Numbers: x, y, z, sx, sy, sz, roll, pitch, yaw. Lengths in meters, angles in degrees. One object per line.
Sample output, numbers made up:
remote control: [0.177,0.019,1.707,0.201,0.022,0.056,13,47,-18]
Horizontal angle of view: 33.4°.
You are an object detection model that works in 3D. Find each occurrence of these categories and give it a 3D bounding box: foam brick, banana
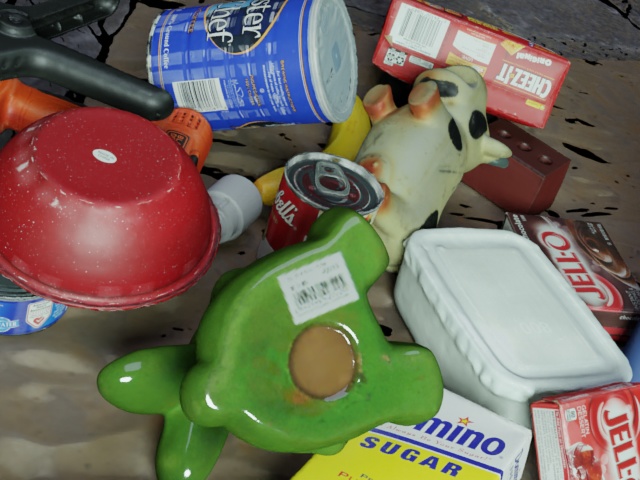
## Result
foam brick: [0.171,-0.062,0.942,0.078,0.051,0.052,36,37,22]
banana: [0.003,-0.070,0.876,0.069,0.037,0.197,34,39,-4]

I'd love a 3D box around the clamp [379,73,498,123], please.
clamp: [0.081,-0.107,0.973,0.120,0.039,0.171,23,31,22]

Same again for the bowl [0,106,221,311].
bowl: [-0.136,-0.034,0.666,0.162,0.055,0.162,11,43,-11]

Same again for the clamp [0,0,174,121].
clamp: [-0.213,-0.138,0.764,0.209,0.036,0.165,-6,43,-35]

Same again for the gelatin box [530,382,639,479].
gelatin box: [0.167,0.134,0.642,0.073,0.089,0.030,-5,-2,-32]

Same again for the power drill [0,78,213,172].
power drill: [-0.179,-0.056,0.758,0.187,0.057,0.184,20,34,-4]

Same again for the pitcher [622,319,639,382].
pitcher: [0.307,0.023,0.724,0.145,0.243,0.149,13,28,-7]

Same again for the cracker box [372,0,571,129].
cracker box: [0.136,-0.175,1.014,0.164,0.072,0.213,21,14,-1]

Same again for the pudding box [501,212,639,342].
pudding box: [0.197,0.029,0.841,0.090,0.039,0.113,6,36,-18]

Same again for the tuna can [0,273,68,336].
tuna can: [-0.195,0.020,0.662,0.086,0.034,0.086,13,35,-10]

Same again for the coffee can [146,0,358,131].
coffee can: [-0.051,-0.139,0.844,0.140,0.103,0.102,-2,29,19]

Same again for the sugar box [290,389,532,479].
sugar box: [0.035,0.144,0.571,0.093,0.048,0.176,23,40,24]

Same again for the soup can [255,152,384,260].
soup can: [-0.005,0.001,0.722,0.068,0.102,0.068,13,35,-10]
